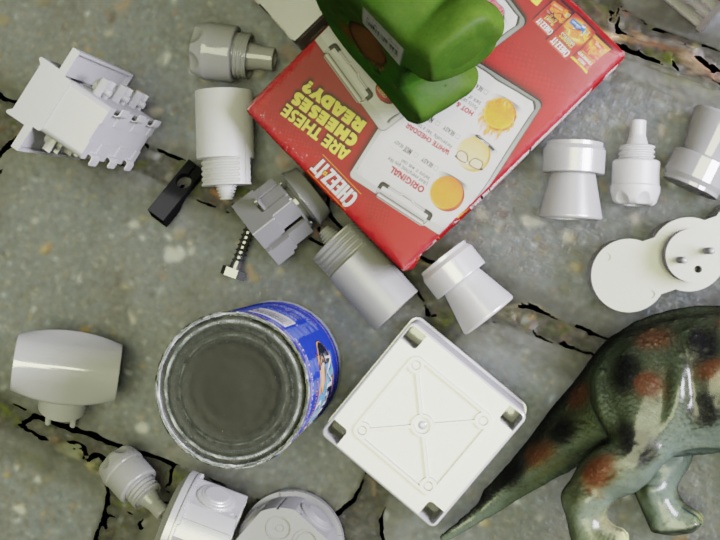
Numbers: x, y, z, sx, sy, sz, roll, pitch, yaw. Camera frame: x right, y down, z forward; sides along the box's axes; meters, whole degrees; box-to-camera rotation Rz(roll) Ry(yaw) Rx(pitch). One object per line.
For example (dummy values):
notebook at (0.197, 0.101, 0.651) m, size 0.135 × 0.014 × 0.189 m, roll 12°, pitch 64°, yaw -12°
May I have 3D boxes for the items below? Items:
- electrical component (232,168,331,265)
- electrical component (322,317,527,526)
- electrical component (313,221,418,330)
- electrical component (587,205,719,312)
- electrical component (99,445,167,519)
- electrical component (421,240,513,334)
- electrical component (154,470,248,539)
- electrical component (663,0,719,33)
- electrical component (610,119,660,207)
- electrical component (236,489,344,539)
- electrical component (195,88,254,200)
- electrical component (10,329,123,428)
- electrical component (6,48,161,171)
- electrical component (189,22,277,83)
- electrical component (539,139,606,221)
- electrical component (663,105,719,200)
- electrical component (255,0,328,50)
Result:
electrical component at (-0.056, -0.042, 0.796) m, size 0.055 × 0.066 × 0.048 m, roll -38°, pitch 52°, yaw -1°
electrical component at (0.047, 0.109, 0.784) m, size 0.109 × 0.056 × 0.108 m, roll 40°, pitch 95°, yaw 5°
electrical component at (0.000, 0.000, 0.794) m, size 0.043 × 0.043 × 0.081 m, roll -42°, pitch 86°, yaw 6°
electrical component at (0.229, -0.011, 0.750) m, size 0.138 × 0.074 × 0.052 m, roll -19°, pitch 89°, yaw 7°
electrical component at (-0.169, 0.164, 0.818) m, size 0.061 × 0.035 × 0.035 m, roll 42°, pitch 96°, yaw 21°
electrical component at (0.077, 0.012, 0.784) m, size 0.045 × 0.045 × 0.055 m, roll -39°, pitch 86°, yaw 6°
electrical component at (-0.120, 0.194, 0.796) m, size 0.051 × 0.080 × 0.080 m, roll 20°, pitch 94°, yaw 1°
electrical component at (0.278, -0.261, 0.722) m, size 0.060 × 0.105 × 0.186 m, roll 41°, pitch 96°, yaw 5°
electrical component at (0.198, -0.077, 0.772) m, size 0.035 × 0.035 × 0.061 m, roll 3°, pitch 89°, yaw 7°
electrical component at (-0.054, 0.207, 0.802) m, size 0.080 × 0.051 × 0.080 m, roll 0°, pitch 91°, yaw 7°
electrical component at (-0.101, -0.093, 0.805) m, size 0.043 × 0.043 × 0.081 m, roll -1°, pitch 91°, yaw 7°
electrical component at (-0.225, 0.089, 0.821) m, size 0.077 × 0.043 × 0.079 m, roll 8°, pitch 120°, yaw -13°
electrical component at (-0.194, -0.110, 0.777) m, size 0.063 × 0.121 × 0.078 m, roll 34°, pitch 95°, yaw 2°
electrical component at (-0.094, -0.161, 0.803) m, size 0.062 × 0.043 × 0.043 m, roll 8°, pitch 92°, yaw 6°
electrical component at (0.153, -0.064, 0.773) m, size 0.045 × 0.045 × 0.055 m, roll 3°, pitch 91°, yaw 7°
electrical component at (0.246, -0.083, 0.761) m, size 0.045 × 0.045 × 0.055 m, roll 26°, pitch 95°, yaw 6°
electrical component at (-0.060, -0.246, 0.787) m, size 0.089 × 0.062 × 0.150 m, roll -43°, pitch 86°, yaw 6°
